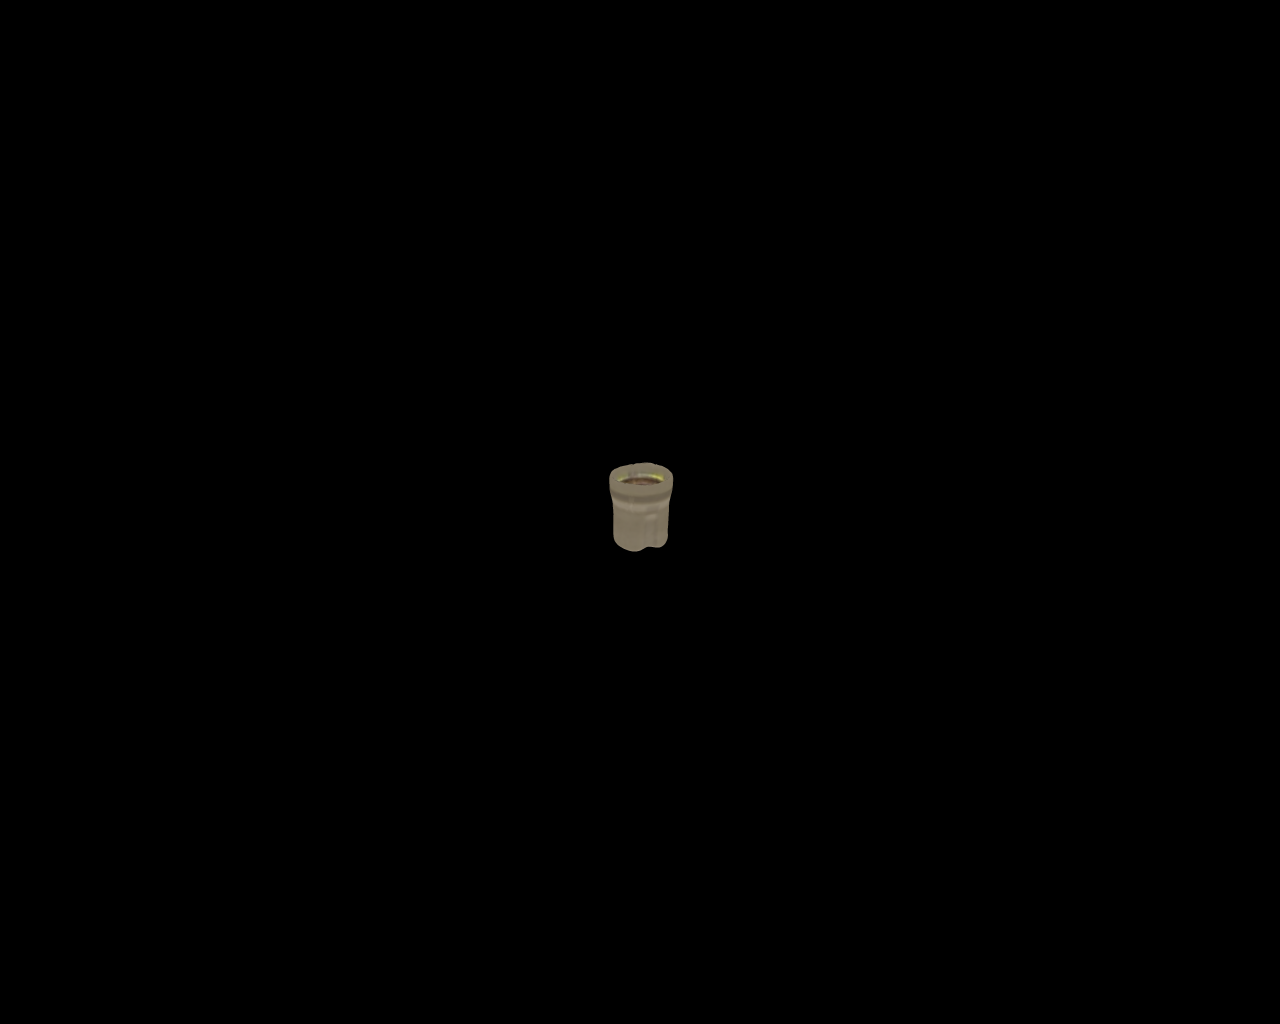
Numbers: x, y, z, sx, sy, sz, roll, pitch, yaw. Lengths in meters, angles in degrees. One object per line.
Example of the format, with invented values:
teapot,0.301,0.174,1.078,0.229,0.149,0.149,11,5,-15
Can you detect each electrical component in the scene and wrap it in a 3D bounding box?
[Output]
electrical component,0.001,-0.003,0.650,0.040,0.046,0.040,0,22,0
